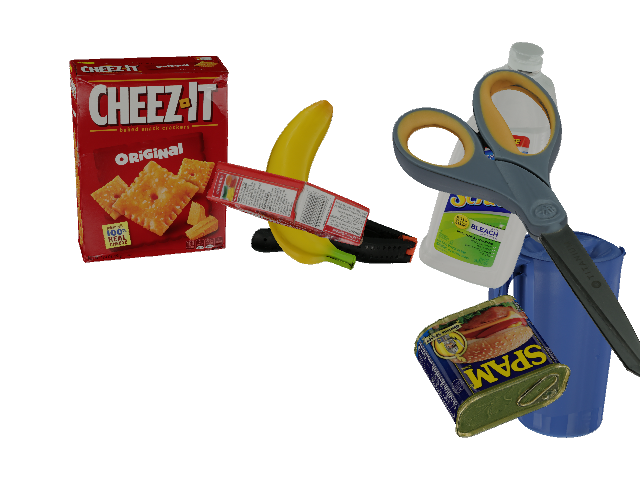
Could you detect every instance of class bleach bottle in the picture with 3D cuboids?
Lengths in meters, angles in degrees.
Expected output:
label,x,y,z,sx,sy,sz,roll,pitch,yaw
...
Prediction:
label,x,y,z,sx,sy,sz,roll,pitch,yaw
bleach bottle,0.167,-0.076,1.043,0.103,0.251,0.068,22,38,18

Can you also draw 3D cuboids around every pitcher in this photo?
label,x,y,z,sx,sy,sz,roll,pitch,yaw
pitcher,0.291,0.117,1.322,0.149,0.243,0.144,5,18,19

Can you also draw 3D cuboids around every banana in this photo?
label,x,y,z,sx,sy,sz,roll,pitch,yaw
banana,-0.015,-0.048,0.919,0.069,0.198,0.037,2,-40,-10

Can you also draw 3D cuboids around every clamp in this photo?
label,x,y,z,sx,sy,sz,roll,pitch,yaw
clamp,0.009,-0.006,1.207,0.210,0.036,0.164,14,20,-7

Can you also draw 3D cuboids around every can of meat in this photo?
label,x,y,z,sx,sy,sz,roll,pitch,yaw
can of meat,0.138,0.101,0.876,0.102,0.084,0.057,-19,-39,-14

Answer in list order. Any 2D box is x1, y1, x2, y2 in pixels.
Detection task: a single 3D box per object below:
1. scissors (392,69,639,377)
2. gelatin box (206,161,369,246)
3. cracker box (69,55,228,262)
label,x,y,z,sx,sy,sz,roll,pitch,yaw
scissors,0.087,-0.012,0.512,0.096,0.201,0.016,-7,-43,6
gelatin box,-0.020,-0.024,0.713,0.073,0.030,0.089,16,-2,33
cracker box,-0.186,-0.089,1.172,0.164,0.214,0.072,-5,26,-17
